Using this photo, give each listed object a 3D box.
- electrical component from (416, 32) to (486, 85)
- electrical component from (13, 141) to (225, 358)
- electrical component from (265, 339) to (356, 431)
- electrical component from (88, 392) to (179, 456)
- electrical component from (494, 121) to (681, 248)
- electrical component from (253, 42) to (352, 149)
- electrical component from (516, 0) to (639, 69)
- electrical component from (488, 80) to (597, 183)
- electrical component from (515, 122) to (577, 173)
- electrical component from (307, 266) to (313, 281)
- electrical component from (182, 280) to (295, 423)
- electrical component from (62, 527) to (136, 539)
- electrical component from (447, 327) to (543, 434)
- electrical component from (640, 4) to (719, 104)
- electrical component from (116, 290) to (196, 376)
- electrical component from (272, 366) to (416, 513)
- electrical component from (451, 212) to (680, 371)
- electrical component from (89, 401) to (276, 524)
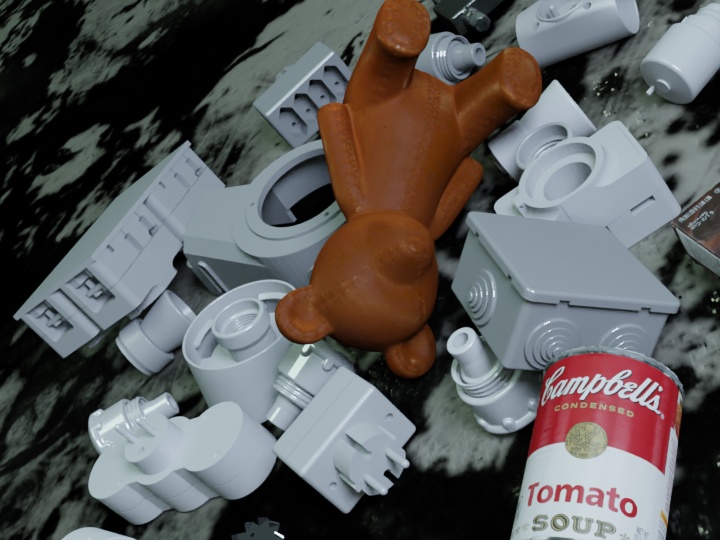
[{"bbox_3d":[0.070,-0.167,0.850,0.062,0.043,0.043,1,53,45],"label":"electrical component"},{"bbox_3d":[-0.192,-0.017,0.898,0.105,0.060,0.186,-32,20,33],"label":"electrical component"},{"bbox_3d":[-0.036,0.074,0.693,0.062,0.048,0.048,-55,35,-5],"label":"electrical component"},{"bbox_3d":[-0.162,0.112,0.781,0.062,0.048,0.048,-32,34,5],"label":"electrical component"},{"bbox_3d":[0.131,-0.040,0.634,0.089,0.055,0.050,-35,34,12],"label":"electrical component"},{"bbox_3d":[-0.054,-0.162,0.968,0.083,0.047,0.075,-43,35,0],"label":"electrical component"},{"bbox_3d":[0.160,-0.191,0.783,0.077,0.044,0.079,-16,42,35],"label":"electrical component"},{"bbox_3d":[0.118,-0.089,0.716,0.065,0.044,0.044,-39,33,14],"label":"electrical component"},{"bbox_3d":[0.125,-0.063,0.674,0.040,0.046,0.040,-27,36,22],"label":"electrical component"},{"bbox_3d":[0.000,0.000,0.728,0.055,0.055,0.047,6,53,49],"label":"electrical component"},{"bbox_3d":[-0.074,0.056,0.755,0.099,0.064,0.099,-18,34,13],"label":"electrical component"},{"bbox_3d":[-0.167,0.193,0.686,0.047,0.055,0.055,1,53,51],"label":"electrical component"},{"bbox_3d":[0.071,0.056,0.584,0.048,0.062,0.048,-27,37,23],"label":"electrical component"},{"bbox_3d":[0.211,-0.140,0.677,0.078,0.040,0.040,-49,34,-10],"label":"electrical component"},{"bbox_3d":[-0.157,0.050,0.844,0.055,0.045,0.045,-42,33,2],"label":"electrical component"},{"bbox_3d":[0.000,0.104,0.617,0.065,0.047,0.077,-49,34,-10],"label":"electrical component"},{"bbox_3d":[0.104,0.013,0.569,0.099,0.100,0.048,-118,38,-57],"label":"electrical component"},{"bbox_3d":[-0.130,0.120,0.710,0.138,0.073,0.052,-21,39,30],"label":"electrical component"}]
